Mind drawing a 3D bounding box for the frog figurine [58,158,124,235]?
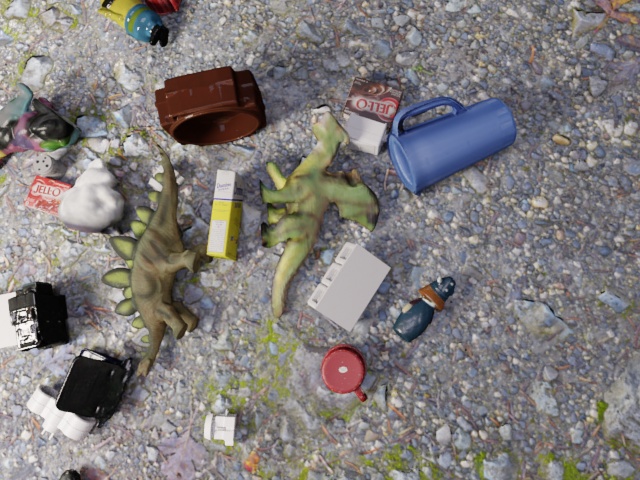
[{"bbox_3d":[-0.475,-0.094,1.083,0.137,0.122,0.159,6,91,25],"label":"frog figurine"}]

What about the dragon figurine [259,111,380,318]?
[{"bbox_3d":[0.003,-0.053,1.052,0.243,0.123,0.409,-4,95,-1],"label":"dragon figurine"}]
